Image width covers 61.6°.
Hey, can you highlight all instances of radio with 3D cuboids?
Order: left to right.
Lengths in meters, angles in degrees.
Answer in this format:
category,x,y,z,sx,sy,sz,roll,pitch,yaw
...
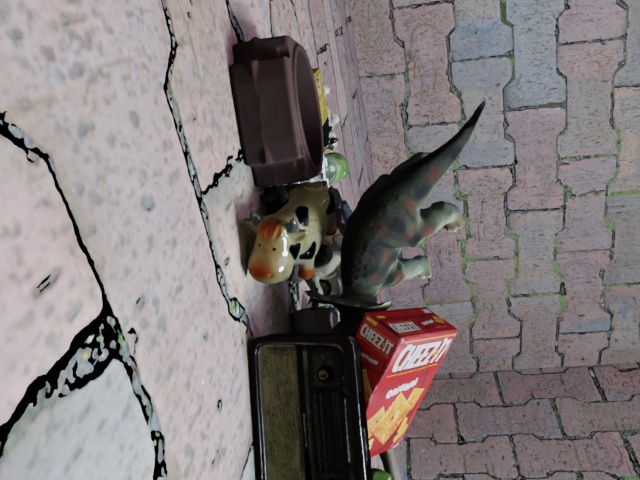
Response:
category,x,y,z,sx,sy,sz,roll,pitch,yaw
radio,-0.009,0.228,0.656,0.073,0.131,0.229,28,56,-79

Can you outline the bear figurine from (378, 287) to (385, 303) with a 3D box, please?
category,x,y,z,sx,sy,sz,roll,pitch,yaw
bear figurine,0.112,0.105,1.030,0.120,0.132,0.195,-136,-127,-76

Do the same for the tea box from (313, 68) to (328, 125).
category,x,y,z,sx,sy,sz,roll,pitch,yaw
tea box,-0.033,-0.249,0.972,0.170,0.068,0.098,-73,155,-66

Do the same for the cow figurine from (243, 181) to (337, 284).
category,x,y,z,sx,sy,sz,roll,pitch,yaw
cow figurine,-0.036,-0.013,0.726,0.195,0.086,0.127,-58,154,-46

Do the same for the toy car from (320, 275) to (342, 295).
category,x,y,z,sx,sy,sz,roll,pitch,yaw
toy car,0.019,0.158,1.046,0.073,0.056,0.202,62,24,-64

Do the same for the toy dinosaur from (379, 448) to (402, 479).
category,x,y,z,sx,sy,sz,roll,pitch,yaw
toy dinosaur,0.099,0.342,1.111,0.198,0.105,0.472,72,2,-58

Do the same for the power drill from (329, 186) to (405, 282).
category,x,y,z,sx,sy,sz,roll,pitch,yaw
power drill,0.083,-0.002,1.142,0.086,0.208,0.231,0,93,-52

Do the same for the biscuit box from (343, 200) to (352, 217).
category,x,y,z,sx,sy,sz,roll,pitch,yaw
biscuit box,0.084,0.006,1.271,0.202,0.063,0.059,61,4,-7

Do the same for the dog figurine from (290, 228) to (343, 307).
category,x,y,z,sx,sy,sz,roll,pitch,yaw
dog figurine,-0.005,0.000,0.957,0.191,0.121,0.172,-105,-176,-53

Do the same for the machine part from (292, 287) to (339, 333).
category,x,y,z,sx,sy,sz,roll,pitch,yaw
machine part,-0.005,0.196,0.843,0.079,0.079,0.243,56,29,-68

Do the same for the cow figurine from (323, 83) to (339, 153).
category,x,y,z,sx,sy,sz,roll,pitch,yaw
cow figurine,0.000,-0.238,1.142,0.167,0.068,0.098,67,25,-46

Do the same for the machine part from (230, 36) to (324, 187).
category,x,y,z,sx,sy,sz,roll,pitch,yaw
machine part,-0.053,-0.184,0.786,0.201,0.087,0.201,-50,134,-76

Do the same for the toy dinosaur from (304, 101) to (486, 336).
category,x,y,z,sx,sy,sz,roll,pitch,yaw
toy dinosaur,0.092,-0.006,0.755,0.192,0.131,0.404,-19,133,-44

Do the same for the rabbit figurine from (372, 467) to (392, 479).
category,x,y,z,sx,sy,sz,roll,pitch,yaw
rabbit figurine,0.076,0.504,0.998,0.170,0.121,0.159,94,-12,-65

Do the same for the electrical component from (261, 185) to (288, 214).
category,x,y,z,sx,sy,sz,roll,pitch,yaw
electrical component,-0.065,-0.050,0.809,0.094,0.021,0.063,-39,123,-75
